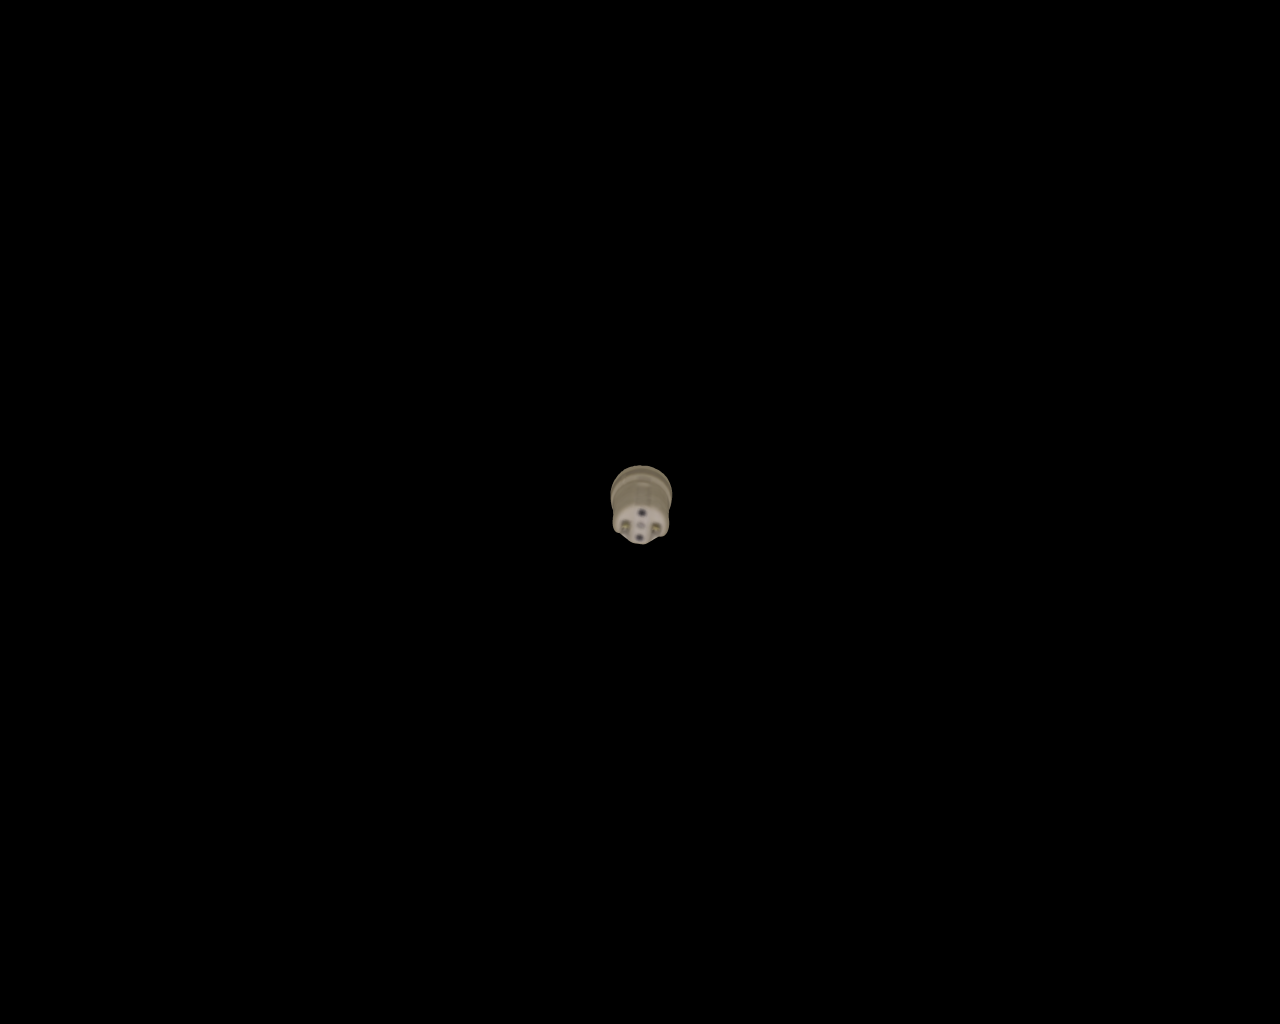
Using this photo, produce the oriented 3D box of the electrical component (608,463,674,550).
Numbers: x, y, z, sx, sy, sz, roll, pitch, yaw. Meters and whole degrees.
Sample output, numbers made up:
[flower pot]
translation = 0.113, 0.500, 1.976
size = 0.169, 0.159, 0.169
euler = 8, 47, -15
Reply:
[electrical component]
translation = 0.001, -0.003, 0.650
size = 0.040, 0.040, 0.046
euler = 0, 28, 0
